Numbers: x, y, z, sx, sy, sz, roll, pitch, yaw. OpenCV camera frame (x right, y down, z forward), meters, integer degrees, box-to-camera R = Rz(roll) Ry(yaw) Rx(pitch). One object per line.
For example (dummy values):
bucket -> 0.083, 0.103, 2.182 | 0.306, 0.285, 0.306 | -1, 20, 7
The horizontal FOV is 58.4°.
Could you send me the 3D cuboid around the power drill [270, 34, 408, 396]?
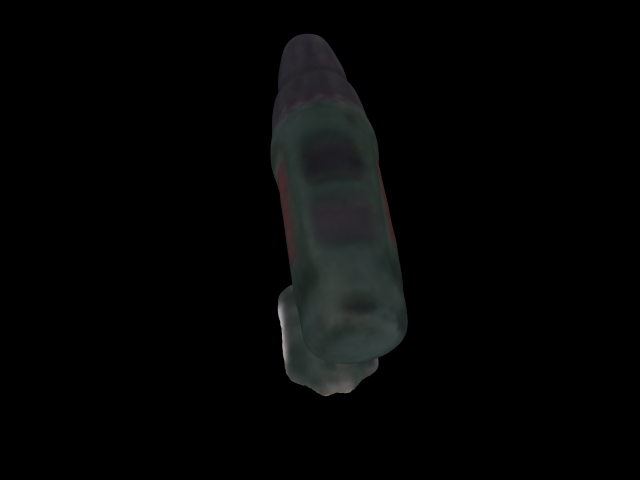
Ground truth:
power drill -> 0.004, 0.001, 0.400 | 0.075, 0.208, 0.229 | -7, 47, -6
